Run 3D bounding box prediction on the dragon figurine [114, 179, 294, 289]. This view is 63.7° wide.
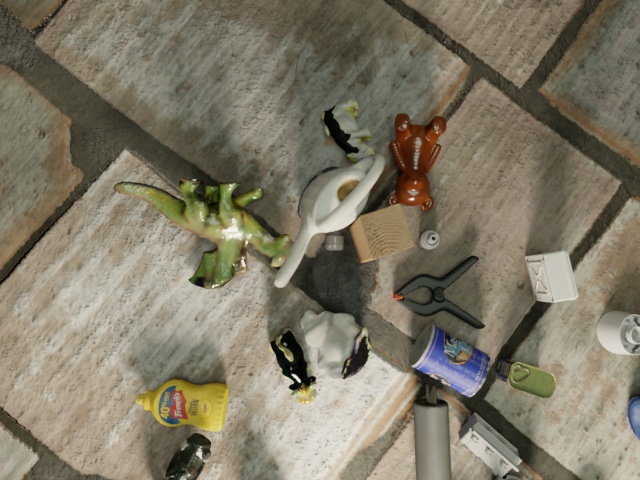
[{"bbox_3d":[-0.249,-0.010,1.144,0.410,0.122,0.243,1,91,-1],"label":"dragon figurine"}]

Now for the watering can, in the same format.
[{"bbox_3d":[0.003,-0.055,1.097,0.103,0.225,0.349,44,83,-16],"label":"watering can"}]

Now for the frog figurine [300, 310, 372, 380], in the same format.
[{"bbox_3d":[0.027,0.224,1.133,0.160,0.122,0.137,18,92,36],"label":"frog figurine"}]
